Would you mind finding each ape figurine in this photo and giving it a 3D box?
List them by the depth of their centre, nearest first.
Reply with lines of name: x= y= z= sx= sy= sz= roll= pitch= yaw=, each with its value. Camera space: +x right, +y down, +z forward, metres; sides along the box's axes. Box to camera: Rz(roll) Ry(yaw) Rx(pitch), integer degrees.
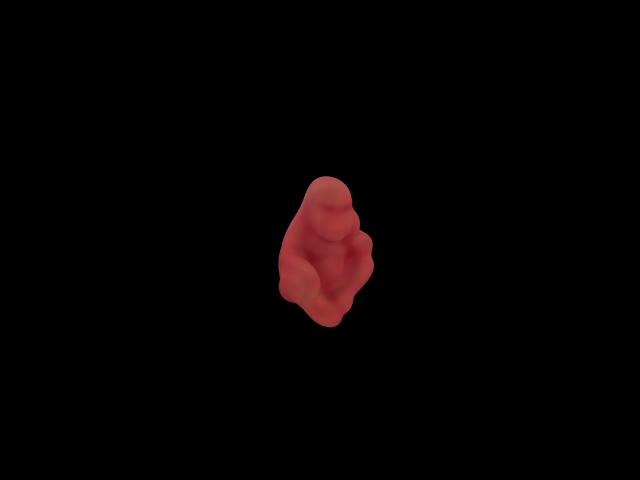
ape figurine: x=0.004 y=0.001 z=0.400 sx=0.078 sy=0.092 sz=0.076 roll=-12 pitch=27 yaw=-25
